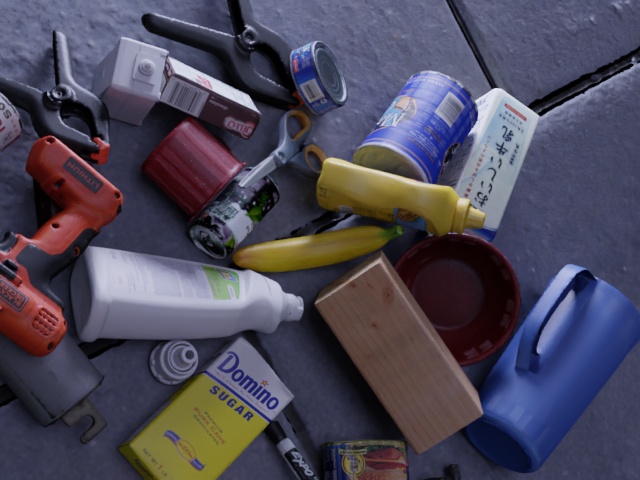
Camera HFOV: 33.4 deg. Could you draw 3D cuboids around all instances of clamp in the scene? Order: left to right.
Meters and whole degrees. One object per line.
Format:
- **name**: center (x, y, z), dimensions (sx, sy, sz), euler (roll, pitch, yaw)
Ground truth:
- **clamp**: center (-0.285, -0.142, 1.112), dimensions (0.120, 0.039, 0.171), euler (-27, 66, -23)
- **clamp**: center (-0.090, -0.243, 1.268), dimensions (0.210, 0.036, 0.164), euler (40, 60, -16)

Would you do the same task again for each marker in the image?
- **marker**: center (-0.023, 0.245, 1.156), dimensions (0.020, 0.020, 0.121), euler (-26, 68, -32)

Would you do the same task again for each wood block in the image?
- **wood block**: center (0.090, 0.126, 1.214), dimensions (0.090, 0.090, 0.206), euler (-34, 94, 9)

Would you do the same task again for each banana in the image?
- **banana**: center (-0.006, 0.008, 1.223), dimensions (0.197, 0.070, 0.037), euler (-12, 69, -12)

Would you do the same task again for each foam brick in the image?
- **foam brick**: center (-0.263, -0.037, 1.107), dimensions (0.051, 0.053, 0.078), euler (-3, 77, -29)

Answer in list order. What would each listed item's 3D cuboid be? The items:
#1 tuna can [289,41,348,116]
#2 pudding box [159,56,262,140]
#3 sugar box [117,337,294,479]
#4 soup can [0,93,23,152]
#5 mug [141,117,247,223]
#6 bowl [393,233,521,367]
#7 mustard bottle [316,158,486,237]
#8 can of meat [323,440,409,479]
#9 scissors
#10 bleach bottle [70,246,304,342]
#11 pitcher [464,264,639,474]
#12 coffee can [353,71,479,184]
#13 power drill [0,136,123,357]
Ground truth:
- **tuna can**: center (-0.001, -0.195, 1.280), dimensions (0.086, 0.034, 0.086), euler (46, 33, -42)
- **pudding box**: center (-0.127, -0.159, 1.194), dimensions (0.113, 0.090, 0.039), euler (25, 103, -22)
- **sugar box**: center (-0.117, 0.192, 1.127), dimensions (0.093, 0.048, 0.176), euler (50, 60, -7)
- **soup can**: center (-0.357, -0.101, 1.066), dimensions (0.068, 0.069, 0.102), euler (47, 59, -9)
- **mug**: center (-0.136, -0.086, 1.175), dimensions (0.081, 0.093, 0.117), euler (44, 39, -6)
- **bowl**: center (0.156, 0.069, 1.280), dimensions (0.162, 0.055, 0.162), euler (0, 96, 2)
- **mustard bottle**: center (0.095, -0.044, 1.230), dimensions (0.192, 0.096, 0.058), euler (15, 78, 12)
- **can of meat**: center (0.053, 0.268, 1.192), dimensions (0.101, 0.058, 0.084), euler (6, 71, -27)
- **scissors**: center (-0.035, -0.081, 1.221), dimensions (0.096, 0.016, 0.201), euler (51, 33, -21)
- **bleach bottle**: center (-0.131, 0.067, 1.131), dimensions (0.250, 0.068, 0.102), euler (8, 38, -28)
- **pitcher**: center (0.278, 0.155, 1.301), dimensions (0.149, 0.145, 0.242), euler (43, 63, -2)
- **coffee can**: center (0.118, -0.124, 1.310), dimensions (0.102, 0.103, 0.140), euler (42, 61, -12)
- **power drill**: center (-0.286, -0.009, 1.005), dimensions (0.184, 0.057, 0.187), euler (42, 54, -19)
